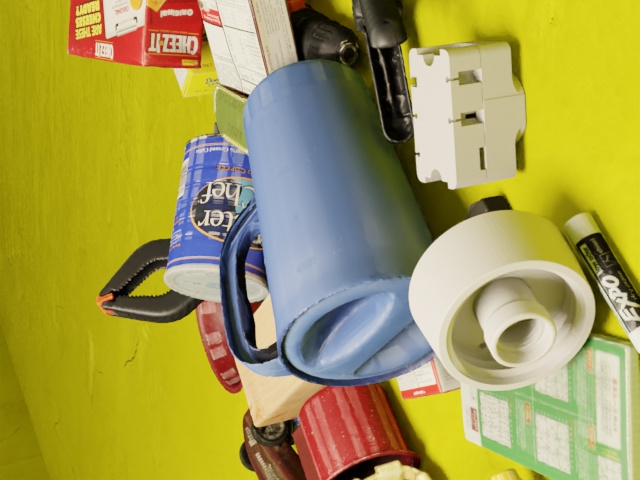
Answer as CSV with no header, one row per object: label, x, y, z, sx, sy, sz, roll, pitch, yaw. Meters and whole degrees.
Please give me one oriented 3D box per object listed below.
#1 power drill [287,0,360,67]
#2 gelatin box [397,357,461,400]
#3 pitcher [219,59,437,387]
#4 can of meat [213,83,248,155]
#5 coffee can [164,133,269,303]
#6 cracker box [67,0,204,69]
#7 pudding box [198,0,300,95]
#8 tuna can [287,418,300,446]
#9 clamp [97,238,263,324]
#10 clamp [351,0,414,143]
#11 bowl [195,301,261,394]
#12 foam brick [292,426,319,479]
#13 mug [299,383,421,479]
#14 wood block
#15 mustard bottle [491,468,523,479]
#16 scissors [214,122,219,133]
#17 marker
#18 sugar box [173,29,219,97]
power drill,-0.038,-0.237,0.902,0.185,0.057,0.187,29,138,52
gelatin box,0.081,0.079,0.851,0.073,0.030,0.089,148,109,-66
pitcher,0.003,-0.016,0.812,0.145,0.149,0.243,114,150,-45
can of meat,-0.041,-0.116,0.967,0.102,0.083,0.057,36,133,57
coffee can,-0.091,-0.019,1.042,0.103,0.102,0.140,141,138,-64
cracker box,-0.168,-0.274,0.999,0.164,0.071,0.214,19,108,51
pudding box,-0.060,-0.177,0.895,0.090,0.039,0.113,28,141,47
tuna can,-0.032,0.175,1.139,0.086,0.033,0.086,40,136,55
clamp,-0.125,0.036,1.101,0.165,0.210,0.036,58,172,27
clamp,0.044,-0.158,0.787,0.120,0.039,0.171,85,179,-50
bowl,-0.090,0.088,1.202,0.162,0.055,0.162,40,136,55
foam brick,0.015,0.209,1.029,0.051,0.052,0.078,123,132,-57
mug,0.035,0.181,0.945,0.117,0.093,0.081,49,-165,-53
wood block,-0.005,0.095,0.976,0.206,0.090,0.091,127,128,-60
mustard bottle,0.159,0.248,0.719,0.192,0.058,0.096,70,155,19
scissors,-0.088,-0.044,1.166,0.016,0.096,0.201,66,-150,-60
marker,0.180,0.037,0.626,0.121,0.020,0.020,65,153,28
sugar box,-0.117,-0.230,1.072,0.176,0.093,0.048,69,153,19
